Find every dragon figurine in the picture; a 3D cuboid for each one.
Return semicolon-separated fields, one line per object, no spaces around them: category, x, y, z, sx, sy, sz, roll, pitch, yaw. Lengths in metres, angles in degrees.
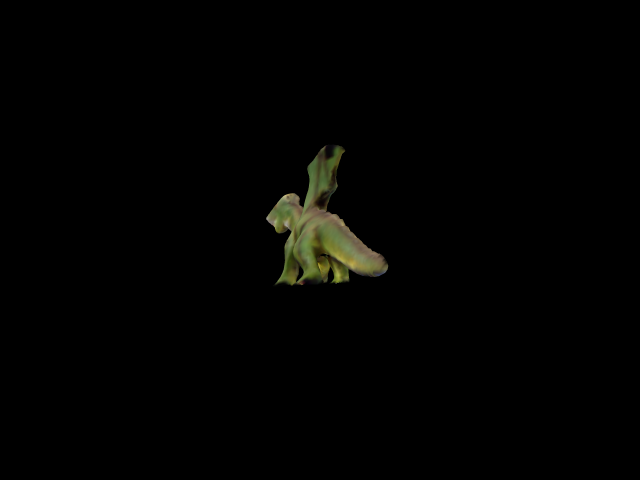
dragon figurine;0.003;-0.043;0.850;0.122;0.245;0.407;6;-11;-27
